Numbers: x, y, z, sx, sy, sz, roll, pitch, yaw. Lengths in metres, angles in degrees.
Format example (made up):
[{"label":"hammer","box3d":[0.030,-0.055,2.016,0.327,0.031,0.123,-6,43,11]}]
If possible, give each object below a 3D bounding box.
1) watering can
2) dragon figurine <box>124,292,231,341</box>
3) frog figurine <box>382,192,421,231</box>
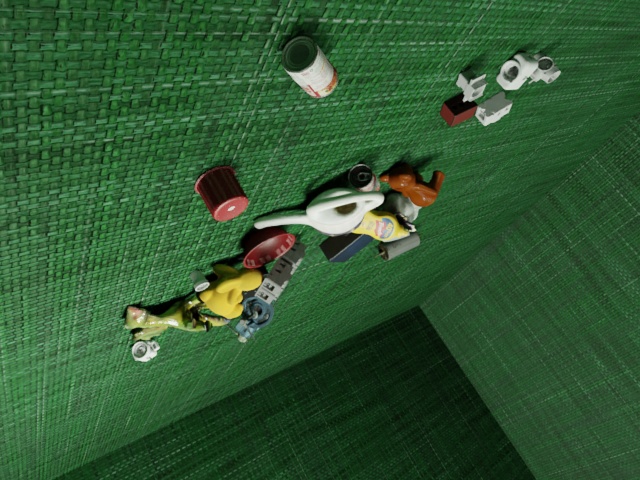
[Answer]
[{"label":"watering can","box3d":[0.004,-0.071,1.411,0.347,0.105,0.222,-13,168,2]},{"label":"dragon figurine","box3d":[-0.438,0.246,1.537,0.242,0.124,0.404,-16,159,6]},{"label":"frog figurine","box3d":[0.275,-0.117,1.715,0.136,0.163,0.121,30,148,-24]}]
